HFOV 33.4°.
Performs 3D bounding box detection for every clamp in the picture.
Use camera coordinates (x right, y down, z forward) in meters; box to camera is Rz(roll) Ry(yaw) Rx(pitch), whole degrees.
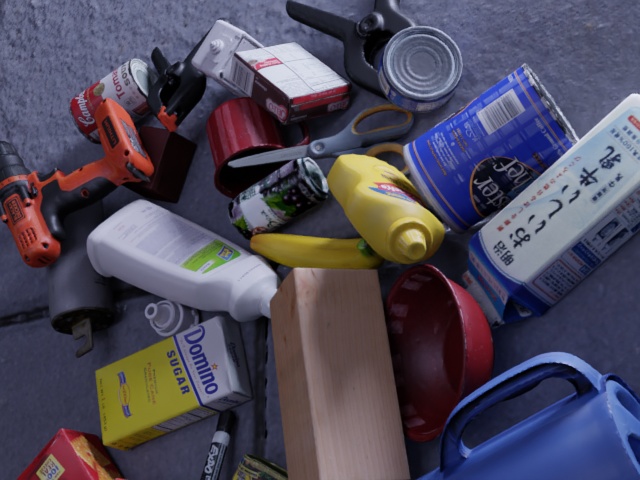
[{"bbox_3d":[0.066,-0.239,1.174,0.165,0.036,0.210,-37,59,15],"label":"clamp"},{"bbox_3d":[-0.175,-0.196,1.290,0.120,0.039,0.171,-16,40,37],"label":"clamp"}]

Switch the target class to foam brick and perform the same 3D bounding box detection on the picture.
[{"bbox_3d":[-0.193,-0.091,1.275,0.051,0.053,0.078,12,79,35],"label":"foam brick"}]

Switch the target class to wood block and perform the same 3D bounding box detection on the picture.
[{"bbox_3d":[0.014,0.139,1.014,0.090,0.090,0.206,126,141,-57],"label":"wood block"}]

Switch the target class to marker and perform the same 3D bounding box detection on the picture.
[{"bbox_3d":[-0.109,0.229,1.099,0.020,0.020,0.121,-10,46,29],"label":"marker"}]

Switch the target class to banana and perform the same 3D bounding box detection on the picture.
[{"bbox_3d":[0.008,0.011,1.096,0.198,0.069,0.037,-2,58,52],"label":"banana"}]

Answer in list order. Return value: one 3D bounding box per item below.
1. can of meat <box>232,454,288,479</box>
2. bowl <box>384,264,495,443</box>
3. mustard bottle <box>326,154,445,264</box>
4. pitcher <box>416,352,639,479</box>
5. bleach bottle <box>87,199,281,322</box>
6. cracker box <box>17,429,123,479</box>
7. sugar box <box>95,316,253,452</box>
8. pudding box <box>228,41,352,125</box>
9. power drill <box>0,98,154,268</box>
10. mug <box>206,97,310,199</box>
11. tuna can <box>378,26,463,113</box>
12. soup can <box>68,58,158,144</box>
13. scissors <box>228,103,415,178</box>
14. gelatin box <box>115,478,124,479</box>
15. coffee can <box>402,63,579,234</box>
[{"bbox_3d":[-0.050,0.268,1.048,0.102,0.057,0.084,22,83,37],"label":"can of meat"},{"bbox_3d":[0.113,0.104,0.978,0.162,0.055,0.162,-177,90,-67],"label":"bowl"},{"bbox_3d":[0.067,-0.023,1.004,0.058,0.096,0.192,-59,18,14],"label":"mustard bottle"},{"bbox_3d":[0.164,0.210,0.884,0.243,0.144,0.149,-31,50,23],"label":"pitcher"},{"bbox_3d":[-0.139,0.034,1.173,0.251,0.068,0.102,24,52,35],"label":"bleach bottle"},{"bbox_3d":[-0.265,0.338,1.150,0.164,0.072,0.214,-48,55,9],"label":"cracker box"},{"bbox_3d":[-0.163,0.158,1.167,0.176,0.048,0.093,-27,60,23],"label":"sugar box"},{"bbox_3d":[-0.033,-0.175,1.181,0.114,0.089,0.039,44,136,35],"label":"pudding box"},{"bbox_3d":[-0.299,-0.083,1.253,0.188,0.057,0.184,-35,63,9],"label":"power drill"},{"bbox_3d":[-0.069,-0.108,1.186,0.117,0.093,0.081,-18,56,2],"label":"mug"},{"bbox_3d":[0.104,-0.177,1.102,0.086,0.034,0.086,1,75,-3],"label":"tuna can"},{"bbox_3d":[-0.254,-0.173,1.337,0.102,0.068,0.068,-29,59,20],"label":"soup can"},{"bbox_3d":[0.013,-0.081,1.115,0.201,0.016,0.096,-24,71,-5],"label":"scissors"},{"bbox_3d":[-0.162,0.275,1.106,0.089,0.073,0.030,9,78,34],"label":"gelatin box"},{"bbox_3d":[0.164,-0.085,1.012,0.140,0.102,0.103,-34,57,17],"label":"coffee can"}]
